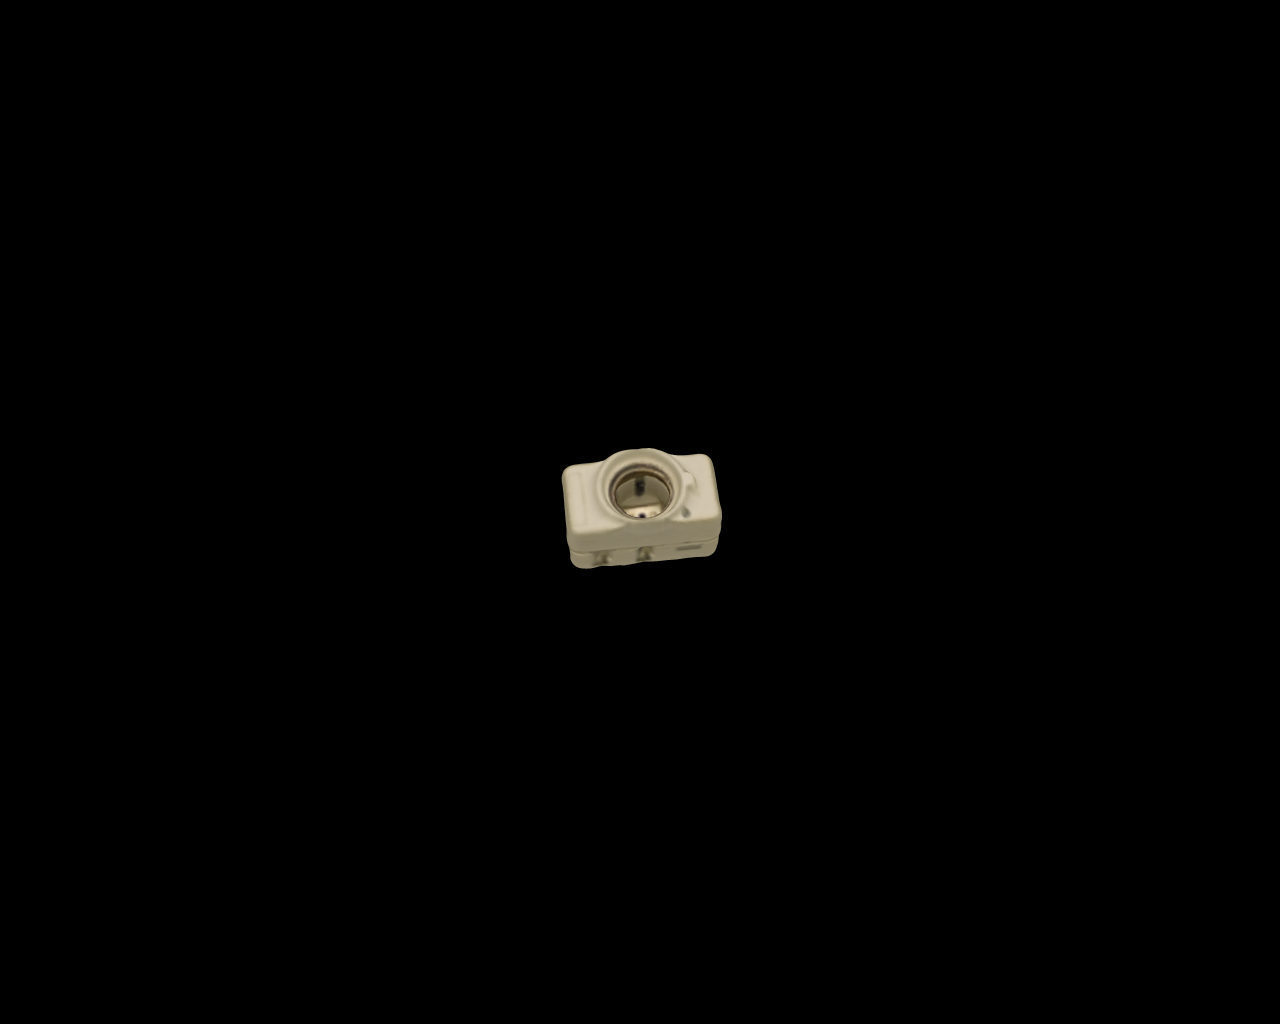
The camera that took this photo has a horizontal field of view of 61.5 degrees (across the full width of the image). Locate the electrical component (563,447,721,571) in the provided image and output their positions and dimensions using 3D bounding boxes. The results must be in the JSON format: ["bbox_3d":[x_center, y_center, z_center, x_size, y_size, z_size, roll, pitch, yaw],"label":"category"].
[{"bbox_3d":[0.001,-0.003,0.650,0.089,0.050,0.055,-5,-31,-3],"label":"electrical component"}]
